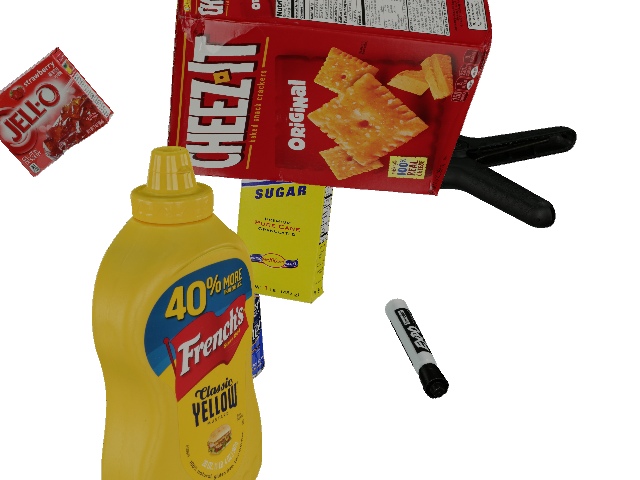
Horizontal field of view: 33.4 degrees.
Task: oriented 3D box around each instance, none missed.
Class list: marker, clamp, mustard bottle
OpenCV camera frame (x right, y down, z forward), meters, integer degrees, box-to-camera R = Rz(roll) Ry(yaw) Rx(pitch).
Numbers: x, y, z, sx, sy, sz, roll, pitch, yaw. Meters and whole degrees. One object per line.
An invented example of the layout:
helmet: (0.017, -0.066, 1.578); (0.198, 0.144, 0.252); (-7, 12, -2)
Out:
marker: (0.075, 0.084, 0.837); (0.020, 0.020, 0.121); (0, 28, -13)
clamp: (0.131, -0.076, 0.982); (0.210, 0.036, 0.164); (13, 34, 22)
mustard bottle: (-0.073, 0.047, 0.550); (0.058, 0.192, 0.096); (12, 20, 37)

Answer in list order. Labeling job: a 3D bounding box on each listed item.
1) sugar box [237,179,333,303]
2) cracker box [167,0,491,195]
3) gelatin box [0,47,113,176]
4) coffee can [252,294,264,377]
sugar box: (-0.037, -0.029, 1.115); (0.093, 0.176, 0.048); (9, 16, 14)
cracker box: (0.000, -0.112, 0.773); (0.213, 0.072, 0.164); (4, -37, -8)
gelatin box: (-0.234, -0.108, 0.906); (0.089, 0.073, 0.030); (-33, 21, 16)
coffee can: (-0.123, 0.093, 1.303); (0.103, 0.140, 0.103); (-2, 24, 1)
